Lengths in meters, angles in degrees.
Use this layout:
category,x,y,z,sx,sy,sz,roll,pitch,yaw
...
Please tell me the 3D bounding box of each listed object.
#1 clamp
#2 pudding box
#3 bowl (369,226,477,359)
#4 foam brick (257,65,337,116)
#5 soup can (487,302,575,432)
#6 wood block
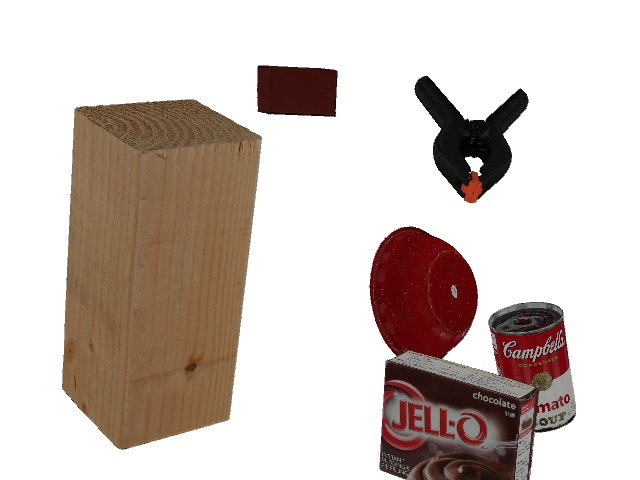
category,x,y,z,sx,sy,sz,roll,pitch,yaw
clamp,0.145,-0.110,1.092,0.120,0.039,0.171,10,44,10
pudding box,0.100,0.138,0.782,0.114,0.090,0.039,11,19,31
bowl,0.128,0.060,1.201,0.055,0.162,0.161,-11,-8,43
foam brick,-0.026,-0.163,1.163,0.078,0.051,0.053,0,11,-18
soup can,0.196,0.116,0.984,0.068,0.102,0.068,-11,17,3
wood block,-0.108,0.020,0.706,0.090,0.206,0.090,-10,29,-37
